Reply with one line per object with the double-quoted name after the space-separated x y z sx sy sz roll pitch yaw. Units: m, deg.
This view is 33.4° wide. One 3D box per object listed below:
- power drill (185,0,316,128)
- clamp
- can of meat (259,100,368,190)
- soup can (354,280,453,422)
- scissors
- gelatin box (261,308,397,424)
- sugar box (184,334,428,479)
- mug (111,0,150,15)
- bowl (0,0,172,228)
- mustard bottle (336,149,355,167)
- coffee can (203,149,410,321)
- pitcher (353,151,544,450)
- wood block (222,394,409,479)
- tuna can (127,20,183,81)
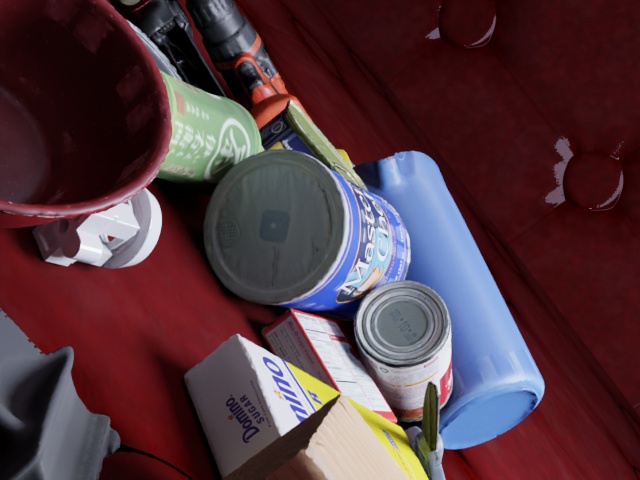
-0.055 -0.138 0.984 0.184 0.057 0.188 56 5 -39 "power drill"
-0.141 -0.197 0.953 0.171 0.039 0.120 61 3 34 "clamp"
-0.024 -0.046 0.859 0.102 0.084 0.057 48 13 -18 "can of meat"
0.061 0.081 0.769 0.068 0.068 0.102 60 -9 30 "soup can"
0.075 0.148 0.666 0.202 0.016 0.096 95 -25 -74 "scissors"
0.006 0.092 0.712 0.089 0.030 0.073 57 15 22 "gelatin box"
0.006 0.124 0.588 0.176 0.048 0.093 40 16 -49 "sugar box"
-0.178 -0.251 0.894 0.081 0.093 0.117 35 -9 -38 "mug"
-0.147 -0.061 0.454 0.162 0.055 0.162 24 42 -24 "bowl"
0.035 -0.040 1.110 0.191 0.058 0.096 44 14 -33 "mustard bottle"
-0.005 0.001 0.754 0.103 0.103 0.140 57 13 20 "coffee can"
0.090 0.057 0.920 0.149 0.145 0.243 18 38 -47 "pitcher"
0.031 0.178 0.430 0.206 0.090 0.090 53 12 3 "wood block"
-0.134 -0.121 0.785 0.086 0.034 0.086 49 13 -16 "tuna can"
